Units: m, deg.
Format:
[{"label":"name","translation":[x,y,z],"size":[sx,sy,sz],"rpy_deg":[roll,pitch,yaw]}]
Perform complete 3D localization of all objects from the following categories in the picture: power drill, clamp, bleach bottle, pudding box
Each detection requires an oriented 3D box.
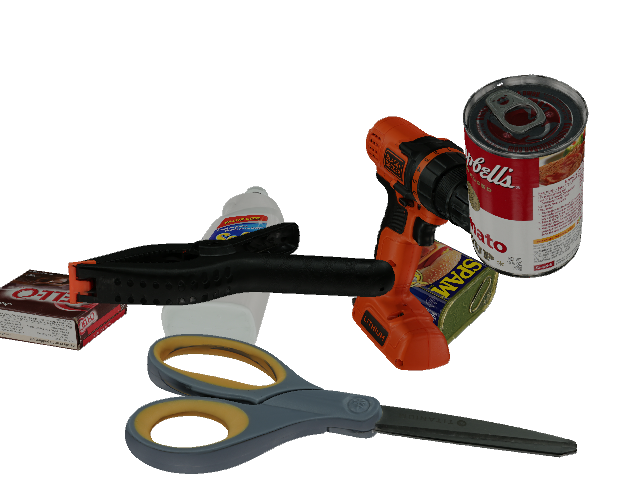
[{"label":"power drill","translation":[0.085,0.009,0.874],"size":[0.057,0.188,0.185],"rpy_deg":[-2,25,-23]},{"label":"clamp","translation":[-0.065,0.020,0.734],"size":[0.209,0.036,0.165],"rpy_deg":[-7,13,-32]},{"label":"bleach bottle","translation":[-0.099,0.018,1.185],"size":[0.102,0.068,0.250],"rpy_deg":[1,35,7]},{"label":"pudding box","translation":[-0.256,0.065,1.020],"size":[0.114,0.039,0.090],"rpy_deg":[4,20,19]}]

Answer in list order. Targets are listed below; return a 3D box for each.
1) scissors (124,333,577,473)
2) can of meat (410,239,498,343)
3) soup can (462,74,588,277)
[{"label":"scissors","translation":[0.002,0.086,0.469],"size":[0.202,0.016,0.096],"rpy_deg":[16,34,22]},{"label":"can of meat","translation":[0.115,0.047,1.068],"size":[0.084,0.057,0.101],"rpy_deg":[28,44,29]},{"label":"soup can","translation":[0.119,-0.036,0.621],"size":[0.068,0.068,0.102],"rpy_deg":[0,-43,11]}]
